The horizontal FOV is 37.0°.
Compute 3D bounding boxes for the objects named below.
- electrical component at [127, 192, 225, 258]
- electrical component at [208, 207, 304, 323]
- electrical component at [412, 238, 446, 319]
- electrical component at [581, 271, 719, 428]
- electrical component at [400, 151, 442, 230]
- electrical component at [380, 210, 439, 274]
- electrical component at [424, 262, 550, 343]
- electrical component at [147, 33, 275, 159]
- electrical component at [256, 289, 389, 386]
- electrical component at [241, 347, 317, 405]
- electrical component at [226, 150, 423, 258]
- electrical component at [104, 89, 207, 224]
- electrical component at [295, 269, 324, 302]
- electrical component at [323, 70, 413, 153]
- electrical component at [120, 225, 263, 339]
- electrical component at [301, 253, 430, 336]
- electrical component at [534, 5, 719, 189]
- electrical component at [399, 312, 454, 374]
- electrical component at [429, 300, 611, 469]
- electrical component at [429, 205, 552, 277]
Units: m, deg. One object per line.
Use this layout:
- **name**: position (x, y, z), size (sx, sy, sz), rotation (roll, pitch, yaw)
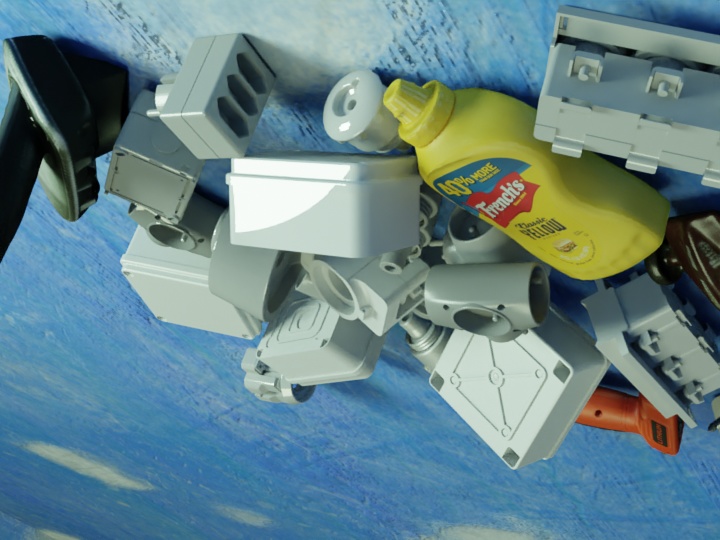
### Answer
- **electrical component**: position (-0.157, -0.041, 0.903), size (0.077, 0.044, 0.079), rotation (29, 153, -22)
- **electrical component**: position (-0.078, -0.021, 0.823), size (0.060, 0.108, 0.108), rotation (21, 156, 8)
- **electrical component**: position (0.061, 0.009, 0.855), size (0.066, 0.048, 0.055), rotation (18, 148, 1)
- **electrical component**: position (0.226, 0.055, 0.806), size (0.063, 0.078, 0.121), rotation (-31, 132, 22)
- **electrical component**: position (0.033, -0.047, 0.741), size (0.043, 0.062, 0.043), rotation (15, 156, 7)
- **electrical component**: position (0.031, -0.027, 0.781), size (0.043, 0.062, 0.043), rotation (15, 155, 7)
- **electrical component**: position (0.096, 0.026, 0.759), size (0.077, 0.044, 0.079), rotation (-1, 149, 29)
- **electrical component**: position (-0.106, -0.111, 0.700), size (0.077, 0.065, 0.047), rotation (2, 150, 32)
- **electrical component**: position (-0.032, 0.059, 0.981), size (0.057, 0.078, 0.113), rotation (38, 149, -29)
- **electrical component**: position (-0.082, 0.113, 1.151), size (0.057, 0.058, 0.078), rotation (6, 152, 32)
- **electrical component**: position (-0.023, -0.046, 0.700), size (0.113, 0.057, 0.078), rotation (7, -167, 34)
- **electrical component**: position (-0.146, -0.083, 0.791), size (0.062, 0.061, 0.096), rotation (23, 155, -10)
- **electrical component**: position (-0.005, 0.006, 0.894), size (0.077, 0.044, 0.079), rotation (24, 155, -11)
- **electrical component**: position (0.011, -0.095, 0.683), size (0.048, 0.048, 0.062), rotation (-6, 158, 41)
- **electrical component**: position (-0.146, 0.009, 0.983), size (0.109, 0.056, 0.108), rotation (11, 154, 17)
- **electrical component**: position (0.000, 0.000, 0.817), size (0.089, 0.056, 0.050), rotation (42, 152, 20)
- **electrical component**: position (0.157, -0.090, 0.567), size (0.121, 0.063, 0.078), rotation (14, 155, 10)
- **electrical component**: position (0.061, 0.060, 0.962), size (0.062, 0.048, 0.048), rotation (42, 147, -27)
- **electrical component**: position (0.122, 0.078, 0.837), size (0.108, 0.056, 0.108), rotation (45, 127, 32)
- **electrical component**: position (0.087, -0.018, 0.784), size (0.079, 0.044, 0.077), rotation (-4, 147, 39)
